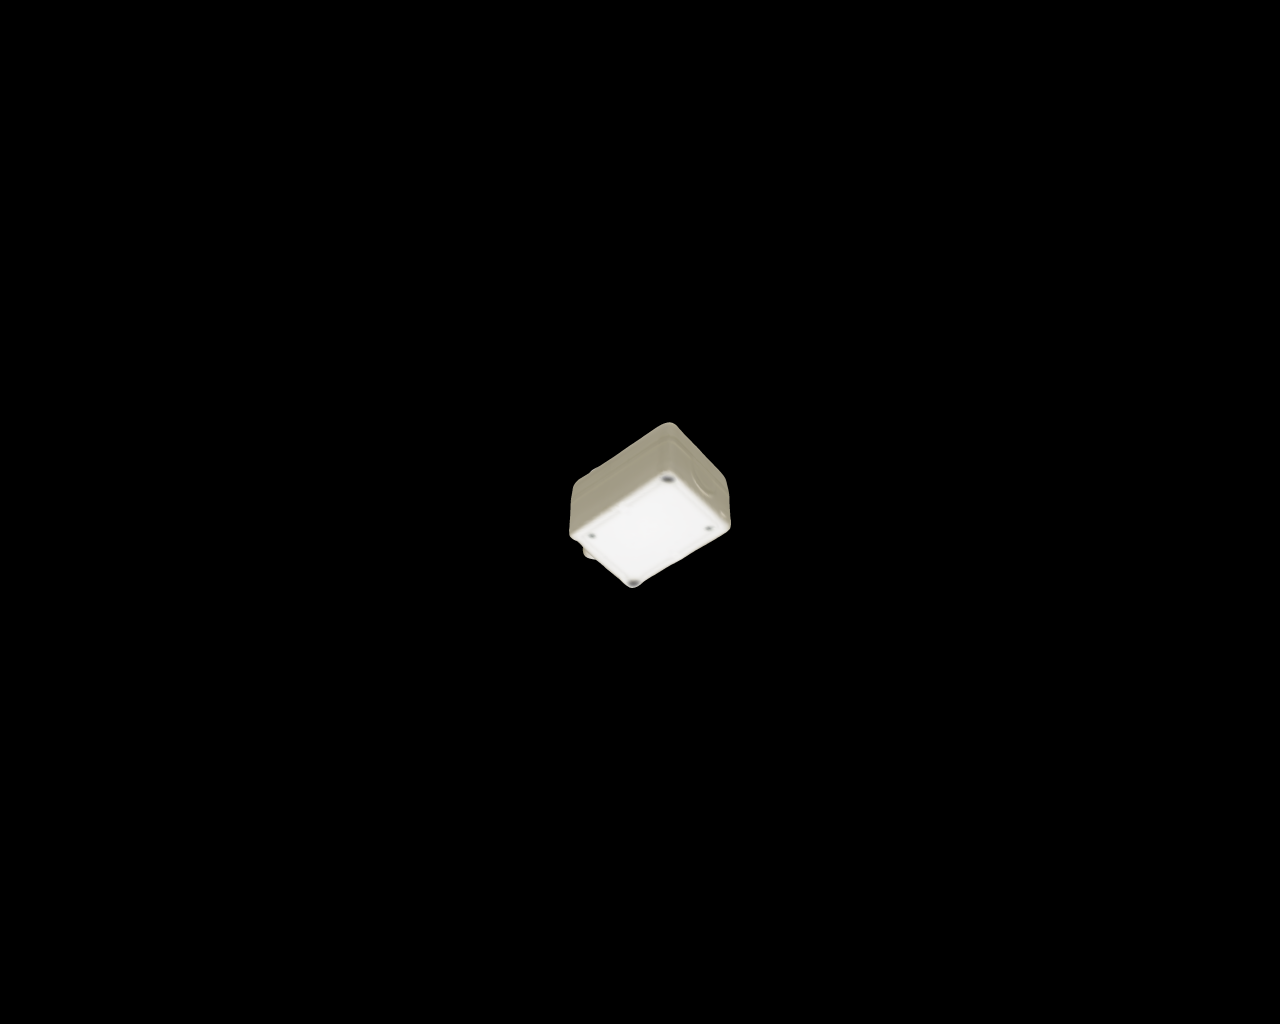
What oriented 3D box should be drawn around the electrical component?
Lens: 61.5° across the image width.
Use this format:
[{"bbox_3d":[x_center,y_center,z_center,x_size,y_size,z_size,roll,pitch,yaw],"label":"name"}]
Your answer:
[{"bbox_3d":[0.001,-0.003,0.650,0.096,0.061,0.061,-33,-58,24],"label":"electrical component"}]
